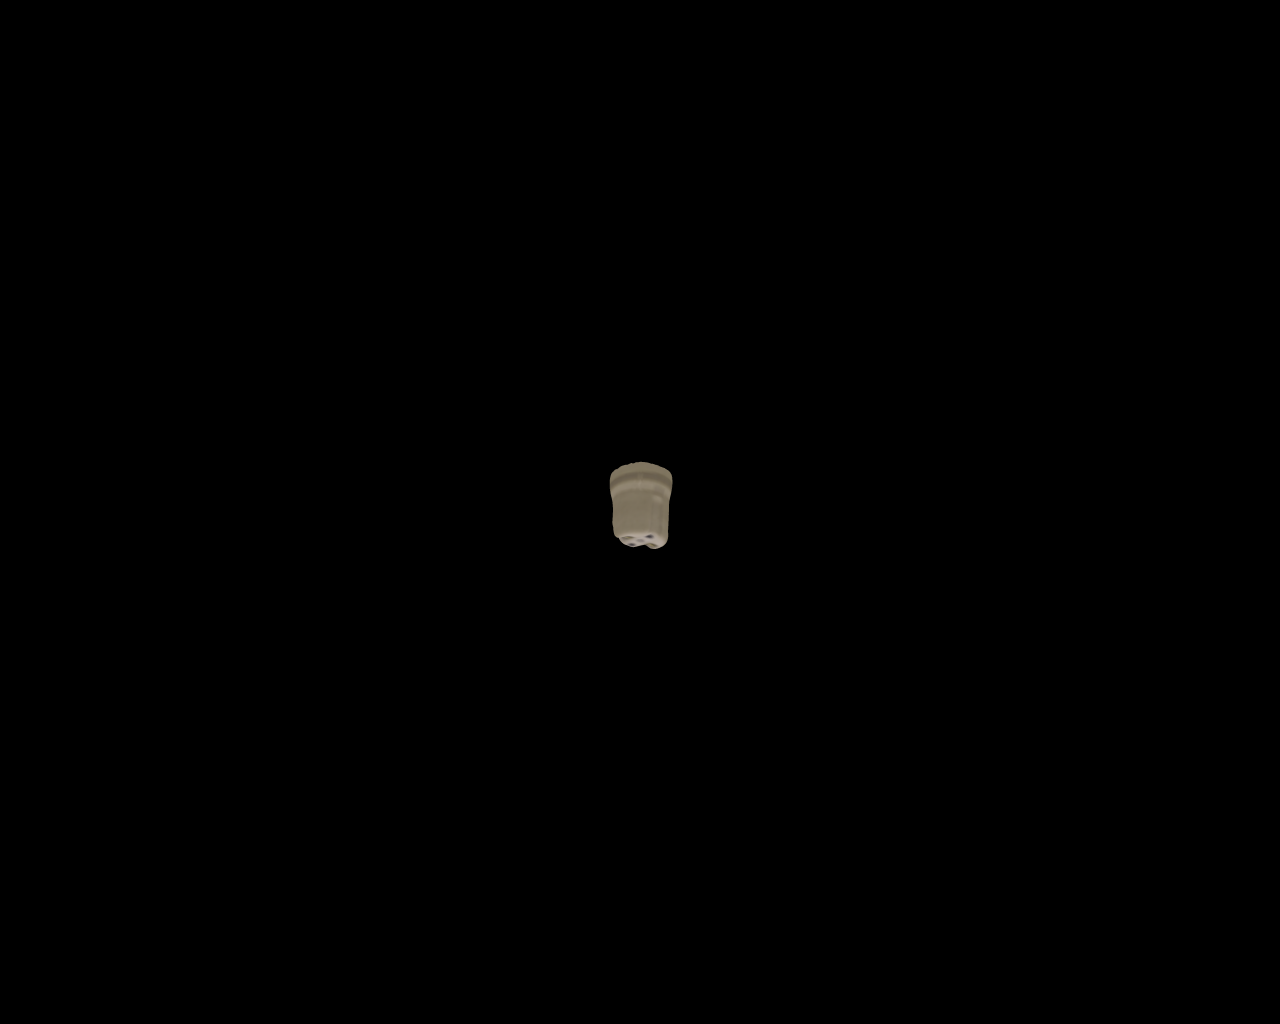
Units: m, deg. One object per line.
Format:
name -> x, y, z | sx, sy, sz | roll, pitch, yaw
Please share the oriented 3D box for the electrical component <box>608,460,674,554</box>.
electrical component -> 0.001, -0.003, 0.650 | 0.040, 0.046, 0.040 | 0, -25, 0
